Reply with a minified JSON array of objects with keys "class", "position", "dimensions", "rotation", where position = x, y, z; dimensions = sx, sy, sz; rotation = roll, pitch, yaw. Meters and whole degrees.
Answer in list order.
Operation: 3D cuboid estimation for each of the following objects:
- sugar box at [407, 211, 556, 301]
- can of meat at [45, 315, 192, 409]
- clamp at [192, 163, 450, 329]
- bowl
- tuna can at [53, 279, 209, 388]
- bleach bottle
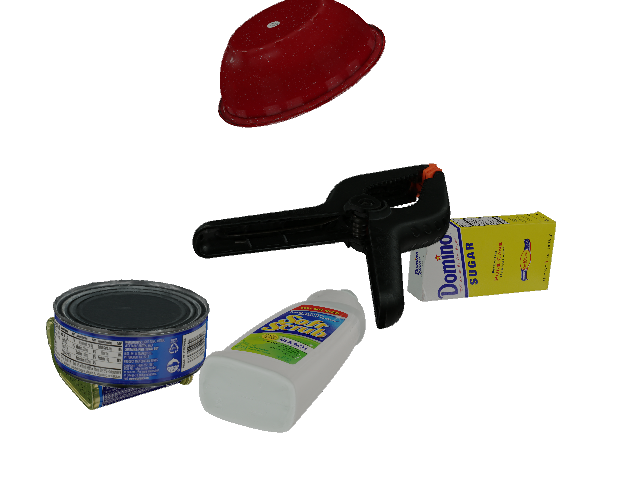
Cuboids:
[{"class":"sugar box","position":[0.195,0.019,1.291],"dimensions":[0.176,0.093,0.048],"rotation":[-6,21,-22]},{"class":"can of meat","position":[-0.163,0.087,0.858],"dimensions":[0.083,0.057,0.102],"rotation":[-14,26,-30]},{"class":"clamp","position":[0.022,-0.012,0.770],"dimensions":[0.165,0.036,0.209],"rotation":[17,31,24]},{"class":"bowl","position":[-0.028,-0.167,0.930],"dimensions":[0.162,0.055,0.162],"rotation":[-21,31,13]},{"class":"tuna can","position":[-0.106,0.051,0.597],"dimensions":[0.086,0.034,0.086],"rotation":[4,16,-1]},{"class":"bleach bottle","position":[-0.023,0.104,1.082],"dimensions":[0.103,0.068,0.250],"rotation":[13,22,17]}]
